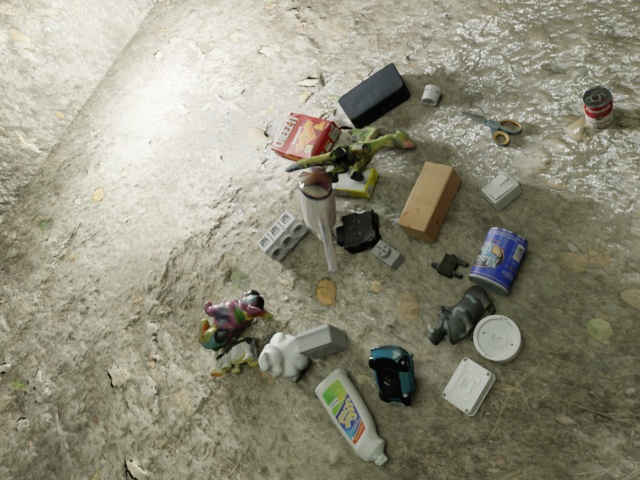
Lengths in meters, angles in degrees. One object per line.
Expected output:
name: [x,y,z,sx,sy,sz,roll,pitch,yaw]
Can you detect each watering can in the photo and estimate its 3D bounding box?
watering can: [0.005,-0.078,1.553,0.104,0.219,0.356,-12,41,-5]

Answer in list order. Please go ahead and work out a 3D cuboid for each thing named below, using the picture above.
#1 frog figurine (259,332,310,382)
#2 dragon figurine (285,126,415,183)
frog figurine: [-0.106,0.324,1.453,0.122,0.157,0.140,-28,55,16]
dragon figurine: [0.101,-0.298,1.681,0.410,0.120,0.248,2,35,28]
